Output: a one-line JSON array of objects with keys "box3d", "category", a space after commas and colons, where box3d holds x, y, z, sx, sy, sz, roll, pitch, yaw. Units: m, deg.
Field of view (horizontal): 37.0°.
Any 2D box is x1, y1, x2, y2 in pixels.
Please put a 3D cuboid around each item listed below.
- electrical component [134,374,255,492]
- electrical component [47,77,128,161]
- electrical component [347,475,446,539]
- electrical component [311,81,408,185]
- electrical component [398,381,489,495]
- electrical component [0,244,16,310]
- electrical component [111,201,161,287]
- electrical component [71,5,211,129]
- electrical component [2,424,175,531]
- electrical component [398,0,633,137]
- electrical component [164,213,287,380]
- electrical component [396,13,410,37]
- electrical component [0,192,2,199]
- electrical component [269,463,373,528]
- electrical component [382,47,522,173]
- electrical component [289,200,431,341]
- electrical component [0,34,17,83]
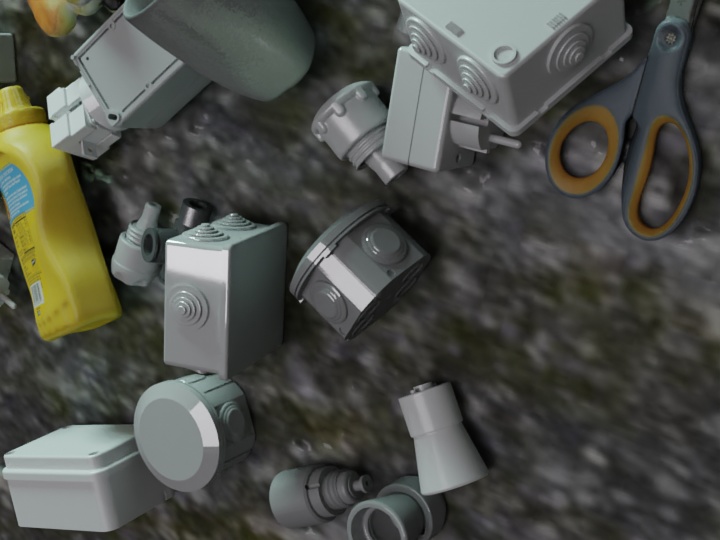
[{"box3d": [-0.120, 0.115, 0.778, 0.080, 0.051, 0.080, 7, 104, 32], "category": "electrical component"}, {"box3d": [-0.193, -0.115, 0.778, 0.055, 0.048, 0.066, -28, 63, 33], "category": "electrical component"}, {"box3d": [0.025, 0.160, 0.690, 0.045, 0.055, 0.045, 7, 104, 32], "category": "electrical component"}, {"box3d": [0.004, -0.081, 0.661, 0.048, 0.048, 0.062, -41, 84, 32], "category": "electrical component"}, {"box3d": [0.049, 0.103, 0.672, 0.044, 0.044, 0.065, -23, 82, 34], "category": "electrical component"}, {"box3d": [-0.311, 0.012, 0.872, 0.077, 0.066, 0.047, 35, 117, 22], "category": "electrical component"}, {"box3d": [-0.159, -0.021, 0.785, 0.035, 0.035, 0.061, 31, 113, 24], "category": "electrical component"}, {"box3d": [-0.135, -0.147, 0.731, 0.096, 0.061, 0.061, -36, 79, 25], "category": "electrical component"}, {"box3d": [-0.210, 0.157, 0.829, 0.113, 0.078, 0.057, -6, 99, 34], "category": "electrical component"}, {"box3d": [0.080, -0.133, 0.563, 0.100, 0.048, 0.100, -41, 59, -8], "category": "electrical component"}, {"box3d": [-0.089, 0.016, 0.709, 0.048, 0.100, 0.099, 8, 105, 18], "category": "electrical component"}, {"box3d": [0.039, -0.166, 0.621, 0.048, 0.048, 0.062, 35, 124, 22], "category": "electrical component"}, {"box3d": [-0.320, -0.097, 0.856, 0.099, 0.064, 0.099, 7, 104, 32], "category": "electrical component"}, {"box3d": [-0.026, 0.151, 0.730, 0.078, 0.040, 0.040, -19, 89, 34], "category": "electrical component"}, {"box3d": [0.060, -0.089, 0.620, 0.077, 0.047, 0.065, 19, 109, 29], "category": "electrical component"}, {"box3d": [0.000, 0.000, 0.659, 0.051, 0.080, 0.080, 45, 120, 12], "category": "electrical component"}, {"box3d": [-0.319, -0.185, 0.847, 0.083, 0.047, 0.075, 6, 103, 32], "category": "electrical component"}]
